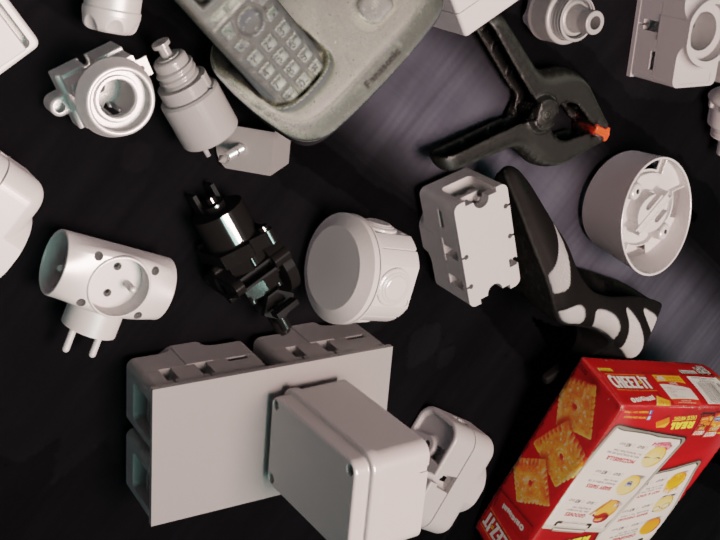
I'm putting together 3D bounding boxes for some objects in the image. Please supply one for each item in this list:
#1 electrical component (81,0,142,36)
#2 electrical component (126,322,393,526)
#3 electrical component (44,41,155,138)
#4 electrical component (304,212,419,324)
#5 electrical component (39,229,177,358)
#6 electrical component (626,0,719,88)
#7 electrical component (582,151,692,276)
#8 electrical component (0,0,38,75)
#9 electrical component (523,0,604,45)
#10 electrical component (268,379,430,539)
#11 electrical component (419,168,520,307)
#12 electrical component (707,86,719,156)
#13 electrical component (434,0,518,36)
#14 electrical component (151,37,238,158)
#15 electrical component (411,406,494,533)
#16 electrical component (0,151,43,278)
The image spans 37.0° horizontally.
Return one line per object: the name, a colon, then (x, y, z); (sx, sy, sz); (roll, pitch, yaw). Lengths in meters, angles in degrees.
electrical component: (-0.145, -0.172, 0.640); (0.035, 0.035, 0.061); (2, 107, -33)
electrical component: (-0.075, 0.106, 0.790); (0.186, 0.060, 0.105); (-8, 114, -30)
electrical component: (-0.153, -0.108, 0.650); (0.066, 0.055, 0.048); (-31, 124, -18)
electrical component: (0.000, 0.000, 0.781); (0.051, 0.080, 0.080); (5, 108, -40)
electrical component: (-0.170, 0.020, 0.702); (0.077, 0.044, 0.079); (17, 101, -36)
electrical component: (0.289, -0.246, 0.870); (0.105, 0.060, 0.186); (-9, 115, -29)
electrical component: (0.241, -0.051, 0.921); (0.099, 0.064, 0.099); (-13, 117, -27)
electrical component: (-0.235, -0.124, 0.587); (0.096, 0.061, 0.061); (-41, 126, -12)
electrical component: (0.156, -0.190, 0.807); (0.043, 0.062, 0.043); (-13, 117, -28)
electrical component: (-0.011, 0.132, 0.731); (0.057, 0.113, 0.078); (-9, 115, -33)
electrical component: (0.083, -0.027, 0.836); (0.050, 0.056, 0.089); (-25, 122, -21)
electrical component: (0.331, -0.131, 0.958); (0.048, 0.048, 0.062); (-18, 126, -25)
electrical component: (0.080, -0.221, 0.755); (0.083, 0.047, 0.075); (-37, 125, -14)
electrical component: (-0.109, -0.112, 0.686); (0.040, 0.040, 0.078); (-37, 125, -14)
electrical component: (0.067, 0.171, 0.913); (0.059, 0.054, 0.095); (27, 94, -38)
electrical component: (-0.235, -0.027, 0.633); (0.059, 0.054, 0.095); (40, 87, -37)
